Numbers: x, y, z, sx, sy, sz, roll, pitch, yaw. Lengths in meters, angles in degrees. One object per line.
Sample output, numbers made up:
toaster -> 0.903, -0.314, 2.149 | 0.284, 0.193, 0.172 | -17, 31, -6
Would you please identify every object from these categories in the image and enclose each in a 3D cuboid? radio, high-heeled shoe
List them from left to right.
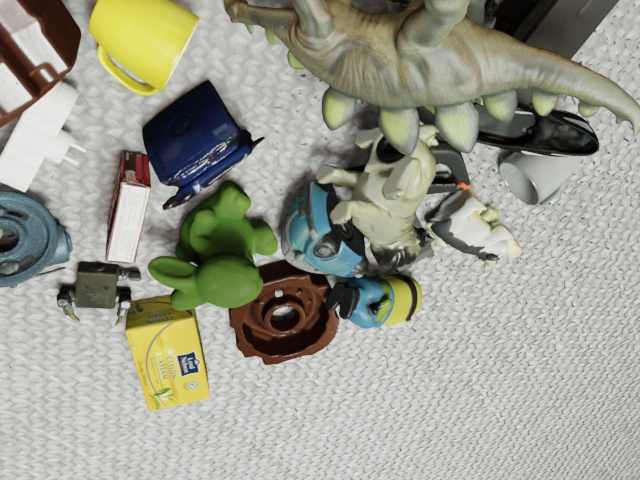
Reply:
high-heeled shoe -> 0.235, -0.151, 0.703 | 0.249, 0.145, 0.086 | 0, 121, -20
radio -> 0.274, -0.288, 0.635 | 0.073, 0.131, 0.229 | 27, 111, -29

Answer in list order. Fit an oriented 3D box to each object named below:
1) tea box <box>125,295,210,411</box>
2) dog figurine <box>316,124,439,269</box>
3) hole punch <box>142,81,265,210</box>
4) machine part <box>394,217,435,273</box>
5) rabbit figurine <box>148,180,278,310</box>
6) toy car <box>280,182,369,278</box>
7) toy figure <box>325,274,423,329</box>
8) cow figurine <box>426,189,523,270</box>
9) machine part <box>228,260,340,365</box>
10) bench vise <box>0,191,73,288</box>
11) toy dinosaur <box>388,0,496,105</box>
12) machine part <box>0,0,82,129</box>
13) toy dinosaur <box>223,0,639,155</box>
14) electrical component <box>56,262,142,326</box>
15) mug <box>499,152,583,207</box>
tea box -> -0.226, 0.169, 0.809 | 0.098, 0.068, 0.169 | -11, 123, -10
dog figurine -> 0.111, -0.051, 0.708 | 0.172, 0.121, 0.190 | -26, 141, 27
hole punch -> -0.144, -0.115, 0.629 | 0.142, 0.116, 0.092 | -32, 117, 3
machine part -> 0.129, -0.010, 0.826 | 0.084, 0.039, 0.138 | -22, 127, 3
rabbit figurine -> -0.133, 0.022, 0.680 | 0.159, 0.170, 0.121 | -24, 125, -3
toy car -> -0.002, -0.002, 0.760 | 0.103, 0.109, 0.161 | -19, 146, 24
toy figure -> 0.092, 0.092, 0.826 | 0.180, 0.082, 0.089 | 15, 123, -47
cow figurine -> 0.246, -0.005, 0.847 | 0.098, 0.068, 0.167 | -42, 121, 18
machine part -> -0.057, 0.112, 0.834 | 0.179, 0.056, 0.179 | -7, 123, -12
bench vise -> -0.394, -0.001, 0.589 | 0.223, 0.129, 0.240 | -2, 156, -25
toy dinosaur -> 0.130, -0.335, 0.528 | 0.192, 0.131, 0.404 | 0, 133, 32
machine part -> -0.324, -0.158, 0.486 | 0.201, 0.202, 0.087 | -29, 128, 1
toy dinosaur -> 0.103, -0.184, 0.538 | 0.472, 0.105, 0.198 | 18, 147, 20
electrical component -> -0.304, 0.074, 0.737 | 0.102, 0.045, 0.078 | 11, 119, -24
mug -> 0.343, -0.106, 0.807 | 0.107, 0.081, 0.109 | -39, 120, -2
